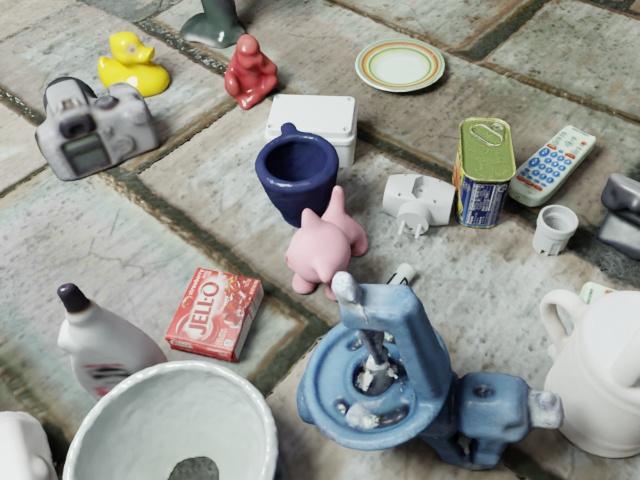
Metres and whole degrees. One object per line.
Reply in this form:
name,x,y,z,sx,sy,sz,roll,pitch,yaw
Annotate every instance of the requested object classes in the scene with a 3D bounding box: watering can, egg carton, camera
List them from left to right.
egg carton,-0.265,0.217,0.461,0.107,0.069,0.150,-27,55,-17
camera,-0.305,-0.170,0.754,0.143,0.101,0.136,-24,54,-15
watering can,0.257,0.093,0.447,0.172,0.194,0.101,19,55,18

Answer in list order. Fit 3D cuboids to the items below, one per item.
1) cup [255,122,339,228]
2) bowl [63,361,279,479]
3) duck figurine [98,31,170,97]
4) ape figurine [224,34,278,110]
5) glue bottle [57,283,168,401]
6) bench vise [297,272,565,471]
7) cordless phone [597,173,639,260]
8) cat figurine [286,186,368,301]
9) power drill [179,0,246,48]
cup,-0.026,-0.070,0.659,0.092,0.095,0.117,-12,52,-5
bowl,-0.114,0.189,0.471,0.167,0.075,0.167,-2,51,2
duck figurine,-0.280,-0.263,0.836,0.104,0.086,0.077,9,52,11
ape figurine,-0.099,-0.244,0.805,0.078,0.092,0.076,-7,51,-1
glue bottle,-0.186,0.089,0.493,0.078,0.173,0.037,-7,51,-1
bench vise,0.079,0.092,0.442,0.207,0.220,0.121,-6,51,-1
cordless phone,0.368,-0.054,0.563,0.147,0.185,0.094,31,59,25
cat figurine,0.005,0.002,0.585,0.067,0.118,0.128,12,53,13
power drill,-0.187,-0.408,0.868,0.229,0.209,0.076,17,54,17
